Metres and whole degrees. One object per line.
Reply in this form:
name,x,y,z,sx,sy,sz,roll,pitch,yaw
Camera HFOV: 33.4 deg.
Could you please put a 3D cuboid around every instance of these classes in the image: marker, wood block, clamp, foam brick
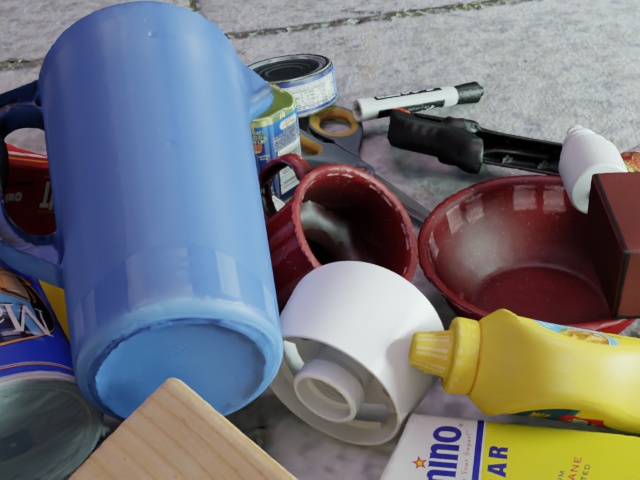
marker,0.085,-0.117,0.895,0.121,0.020,0.020,-12,37,-22
wood block,-0.020,0.164,0.482,0.090,0.090,0.206,-46,50,-15
clamp,0.101,-0.073,0.801,0.120,0.039,0.172,5,8,-45
foam brick,0.190,0.002,0.623,0.051,0.053,0.078,-4,38,1

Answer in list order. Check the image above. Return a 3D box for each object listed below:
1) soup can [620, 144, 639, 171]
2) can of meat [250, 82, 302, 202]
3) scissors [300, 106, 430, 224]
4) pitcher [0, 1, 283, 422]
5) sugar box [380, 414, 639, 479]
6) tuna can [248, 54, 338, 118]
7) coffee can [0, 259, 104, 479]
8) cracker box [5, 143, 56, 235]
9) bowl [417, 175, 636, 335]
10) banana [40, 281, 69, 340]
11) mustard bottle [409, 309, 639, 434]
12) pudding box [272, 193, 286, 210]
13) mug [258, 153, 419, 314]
soup can,0.242,-0.041,0.752,0.102,0.068,0.069,-27,43,-26
can of meat,-0.060,-0.078,0.822,0.102,0.084,0.057,27,47,34
scissors,0.039,-0.063,0.847,0.202,0.016,0.096,23,46,31
pitcher,-0.104,-0.016,0.618,0.149,0.144,0.243,-35,44,21
sugar box,0.114,0.138,0.527,0.176,0.048,0.093,3,38,26
tuna can,-0.029,-0.132,0.913,0.086,0.034,0.086,-8,24,3
coffee can,-0.198,0.068,0.618,0.102,0.103,0.140,-21,49,-20
cracker box,-0.288,-0.049,0.761,0.214,0.072,0.164,16,8,27
bowl,0.143,0.024,0.689,0.162,0.055,0.162,-3,38,2
banana,-0.193,0.045,0.722,0.198,0.037,0.069,15,64,27
mustard bottle,0.143,0.074,0.572,0.191,0.058,0.096,10,-3,-2
pudding box,-0.070,0.003,0.732,0.090,0.039,0.113,35,47,10
mug,-0.004,0.001,0.680,0.093,0.082,0.117,-26,82,-42
